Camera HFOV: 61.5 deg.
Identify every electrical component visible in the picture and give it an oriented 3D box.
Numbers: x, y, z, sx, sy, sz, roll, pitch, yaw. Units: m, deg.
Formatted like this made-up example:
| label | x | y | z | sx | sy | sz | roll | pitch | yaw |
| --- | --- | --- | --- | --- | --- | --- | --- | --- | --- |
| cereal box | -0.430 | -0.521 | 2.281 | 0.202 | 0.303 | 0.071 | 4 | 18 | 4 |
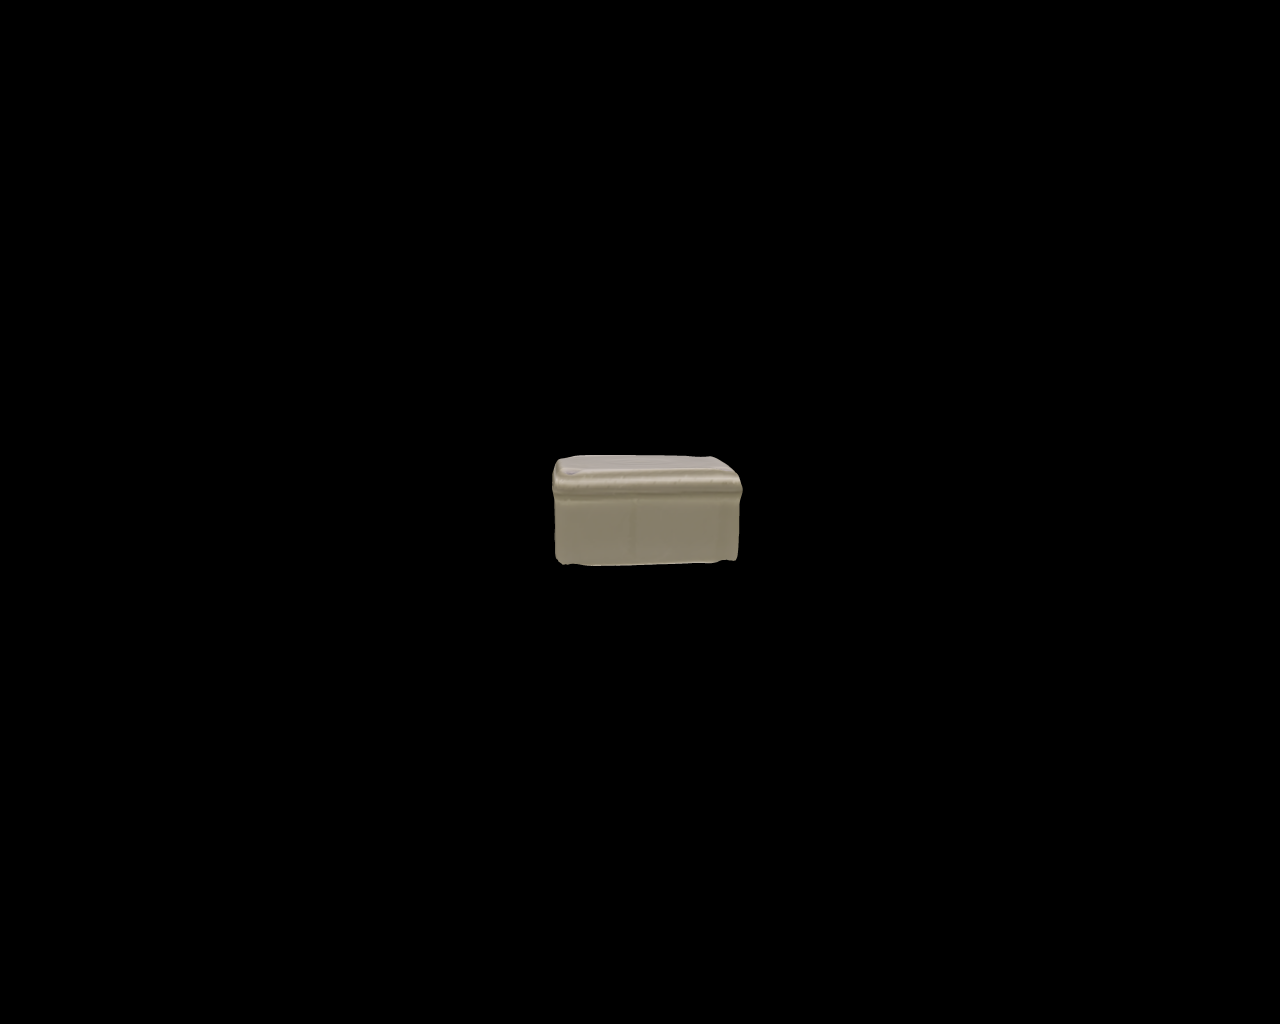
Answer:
| label | x | y | z | sx | sy | sz | roll | pitch | yaw |
| --- | --- | --- | --- | --- | --- | --- | --- | --- | --- |
| electrical component | 0.001 | -0.003 | 0.650 | 0.109 | 0.056 | 0.109 | -1 | 8 | -5 |
